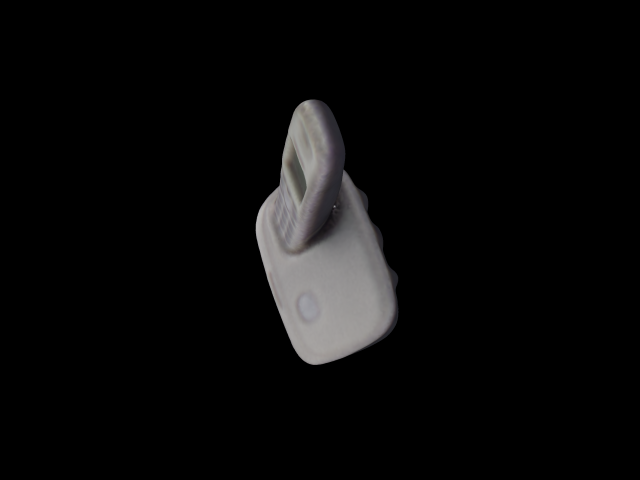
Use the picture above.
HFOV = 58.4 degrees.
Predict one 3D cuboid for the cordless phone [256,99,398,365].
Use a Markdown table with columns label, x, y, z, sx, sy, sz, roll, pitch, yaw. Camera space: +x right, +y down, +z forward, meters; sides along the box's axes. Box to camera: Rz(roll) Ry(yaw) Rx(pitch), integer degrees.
| label | x | y | z | sx | sy | sz | roll | pitch | yaw |
| --- | --- | --- | --- | --- | --- | --- | --- | --- | --- |
| cordless phone | 0.004 | 0.001 | 0.400 | 0.094 | 0.185 | 0.147 | -21 | 72 | -7 |
